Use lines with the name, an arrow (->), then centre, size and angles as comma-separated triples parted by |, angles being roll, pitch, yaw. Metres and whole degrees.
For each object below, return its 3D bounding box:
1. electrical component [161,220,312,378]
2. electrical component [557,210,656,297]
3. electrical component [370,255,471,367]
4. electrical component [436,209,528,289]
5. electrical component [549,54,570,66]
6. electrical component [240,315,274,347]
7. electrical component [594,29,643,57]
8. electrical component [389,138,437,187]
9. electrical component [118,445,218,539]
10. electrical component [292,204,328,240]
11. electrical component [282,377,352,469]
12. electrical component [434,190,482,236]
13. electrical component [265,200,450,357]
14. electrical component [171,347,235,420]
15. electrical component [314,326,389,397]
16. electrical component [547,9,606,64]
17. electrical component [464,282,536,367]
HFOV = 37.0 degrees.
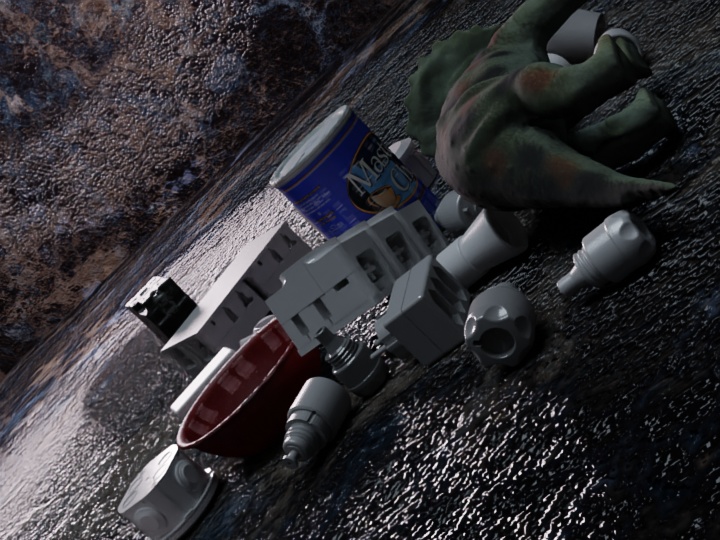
electrical component -> -0.141, 0.038, 1.282 | 0.105, 0.060, 0.186 | -26, 24, 54
electrical component -> 0.144, -0.006, 0.639 | 0.061, 0.035, 0.035 | -41, 14, 26
electrical component -> 0.037, 0.040, 0.791 | 0.077, 0.047, 0.065 | -39, 16, 26
electrical component -> 0.089, -0.014, 0.809 | 0.065, 0.044, 0.044 | -42, 14, 35
electrical component -> 0.169, -0.167, 1.006 | 0.078, 0.040, 0.040 | -51, 15, -20
electrical component -> -0.090, 0.075, 1.038 | 0.079, 0.044, 0.077 | -27, 9, -15
electrical component -> 0.219, -0.185, 0.916 | 0.040, 0.040, 0.046 | -40, 9, 22
electrical component -> 0.040, -0.100, 1.169 | 0.080, 0.051, 0.080 | -42, 14, 13
electrical component -> -0.165, 0.195, 0.929 | 0.080, 0.051, 0.080 | -42, 14, 14
electrical component -> -0.021, -0.051, 1.179 | 0.047, 0.083, 0.075 | -46, -24, -3
electrical component -> -0.036, 0.115, 0.803 | 0.040, 0.040, 0.078 | -32, 19, 44
electrical component -> 0.086, -0.049, 0.914 | 0.040, 0.040, 0.078 | -50, 15, -17
electrical component -> 0.000, 0.000, 0.885 | 0.089, 0.061, 0.150 | -36, -2, 33
electrical component -> -0.136, 0.124, 1.055 | 0.083, 0.047, 0.076 | -49, 14, -12
electrical component -> -0.009, 0.067, 0.818 | 0.035, 0.061, 0.035 | -43, 13, 13
electrical component -> 0.197, -0.221, 1.035 | 0.079, 0.077, 0.044 | 17, -97, -66
electrical component -> 0.089, 0.030, 0.677 | 0.043, 0.043, 0.062 | -38, 14, 28
